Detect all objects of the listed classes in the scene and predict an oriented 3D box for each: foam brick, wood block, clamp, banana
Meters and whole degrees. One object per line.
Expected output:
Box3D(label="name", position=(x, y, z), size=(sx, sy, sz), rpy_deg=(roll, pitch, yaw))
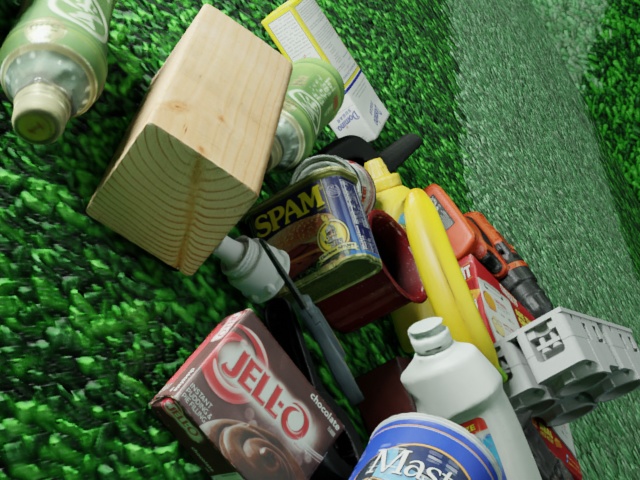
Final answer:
Box3D(label="foam brick", position=(0.070, 0.148, 0.922), size=(0.052, 0.051, 0.078), rpy_deg=(18, 47, -56))
Box3D(label="wood block", position=(-0.090, -0.082, 0.798), size=(0.090, 0.091, 0.206), rpy_deg=(33, 31, -16))
Box3D(label="clamp", position=(-0.010, 0.123, 0.810), size=(0.171, 0.039, 0.120), rpy_deg=(57, 29, -14))
Box3D(label="banana", position=(0.111, 0.038, 0.946), size=(0.069, 0.037, 0.198), rpy_deg=(43, 25, -72))
Box3D(label="clamp", position=(0.058, -0.066, 1.136), size=(0.209, 0.036, 0.164), rpy_deg=(26, 57, -47))

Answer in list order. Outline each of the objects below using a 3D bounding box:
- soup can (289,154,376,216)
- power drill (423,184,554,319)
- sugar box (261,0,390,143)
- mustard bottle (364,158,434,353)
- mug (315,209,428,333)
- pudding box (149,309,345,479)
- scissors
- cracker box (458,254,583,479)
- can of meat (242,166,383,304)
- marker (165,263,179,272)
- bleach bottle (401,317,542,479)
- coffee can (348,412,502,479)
Box3D(label="soup can", position=(0.012, -0.043, 0.977), size=(0.068, 0.068, 0.102), rpy_deg=(62, 9, 4))
Box3D(label="power drill", position=(0.189, 0.019, 1.261), size=(0.187, 0.057, 0.185), rpy_deg=(29, 20, -52))
Box3D(label="sugar box", position=(0.009, -0.190, 1.200), size=(0.176, 0.048, 0.093), rpy_deg=(58, 24, -13))
Box3D(label="mustard bottle", position=(0.084, 0.011, 1.062), size=(0.096, 0.058, 0.191), rpy_deg=(-17, 87, -59))
Box3D(label="mug", position=(0.041, 0.028, 0.964), size=(0.093, 0.082, 0.117), rpy_deg=(56, 24, -9))
Box3D(label="pudding box", position=(-0.046, 0.117, 0.708), size=(0.113, 0.039, 0.089), rpy_deg=(54, 48, -16))
Box3D(label="scissors", position=(-0.002, 0.071, 0.821), size=(0.096, 0.016, 0.201), rpy_deg=(62, 1, 23))
Box3D(label="cracker box", position=(0.194, 0.147, 1.144), size=(0.164, 0.072, 0.213), rpy_deg=(42, 28, -36))
Box3D(label="can of meat", position=(-0.006, 0.001, 0.880), size=(0.057, 0.102, 0.084), rpy_deg=(20, 47, -56))
Box3D(label="marker", position=(-0.092, -0.006, 0.819), size=(0.020, 0.020, 0.121), rpy_deg=(55, 24, -11))
Box3D(label="bleach bottle", position=(0.119, 0.180, 0.853), size=(0.068, 0.103, 0.251), rpy_deg=(-44, 116, -59))
Box3D(label="coffee can", position=(0.055, 0.201, 0.723), size=(0.103, 0.103, 0.140), rpy_deg=(54, 40, -13))
